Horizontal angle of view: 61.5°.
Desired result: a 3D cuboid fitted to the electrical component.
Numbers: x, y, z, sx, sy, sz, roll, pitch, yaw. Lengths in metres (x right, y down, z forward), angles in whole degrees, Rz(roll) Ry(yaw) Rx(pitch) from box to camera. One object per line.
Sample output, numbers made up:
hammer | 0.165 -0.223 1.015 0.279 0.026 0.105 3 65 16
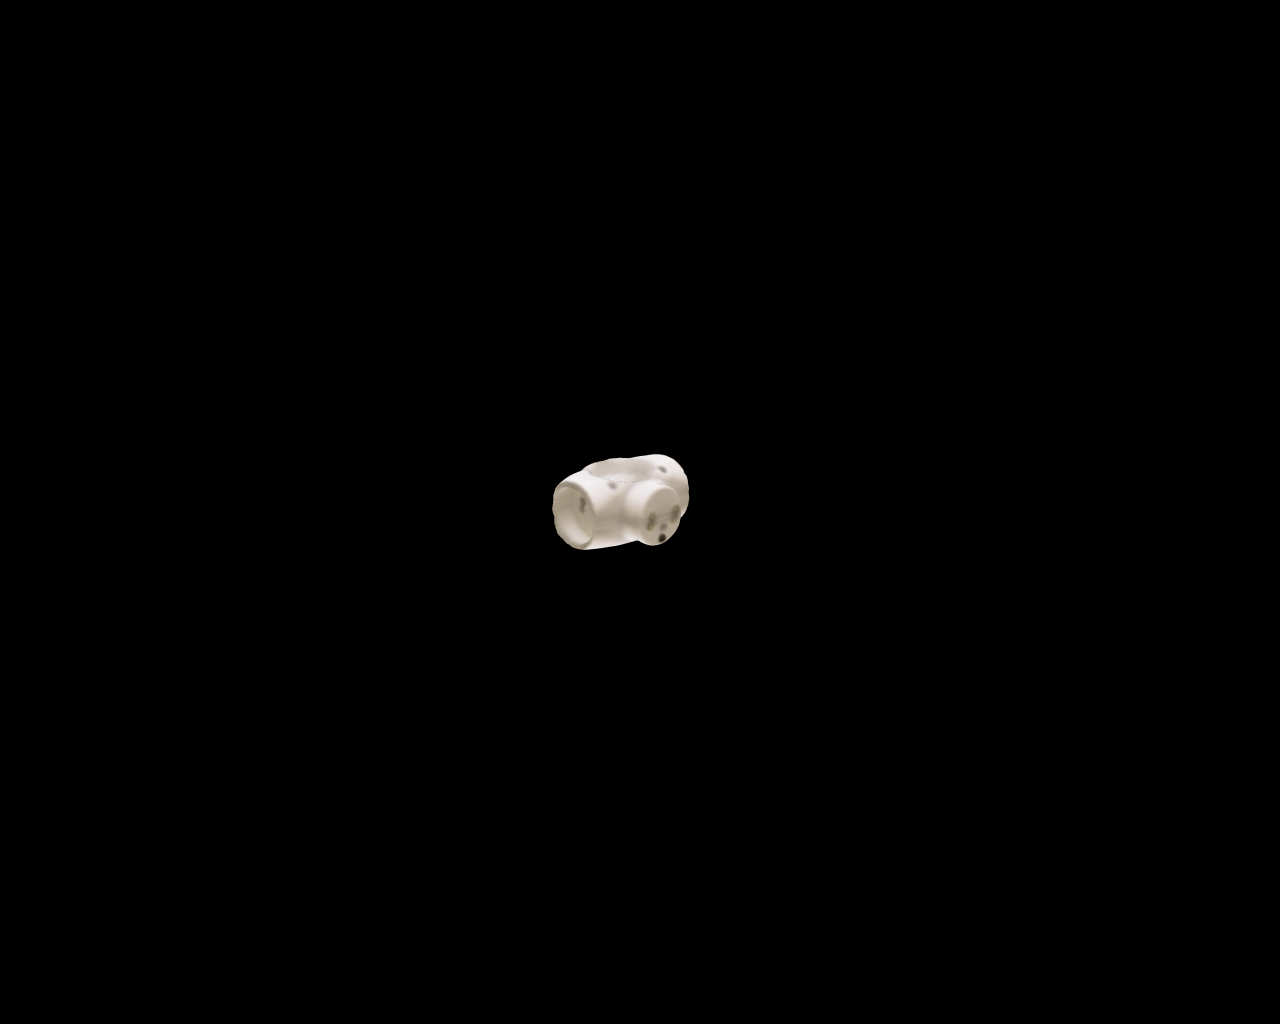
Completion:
electrical component | 0.001 -0.003 0.650 0.077 0.044 0.079 -17 27 -38
